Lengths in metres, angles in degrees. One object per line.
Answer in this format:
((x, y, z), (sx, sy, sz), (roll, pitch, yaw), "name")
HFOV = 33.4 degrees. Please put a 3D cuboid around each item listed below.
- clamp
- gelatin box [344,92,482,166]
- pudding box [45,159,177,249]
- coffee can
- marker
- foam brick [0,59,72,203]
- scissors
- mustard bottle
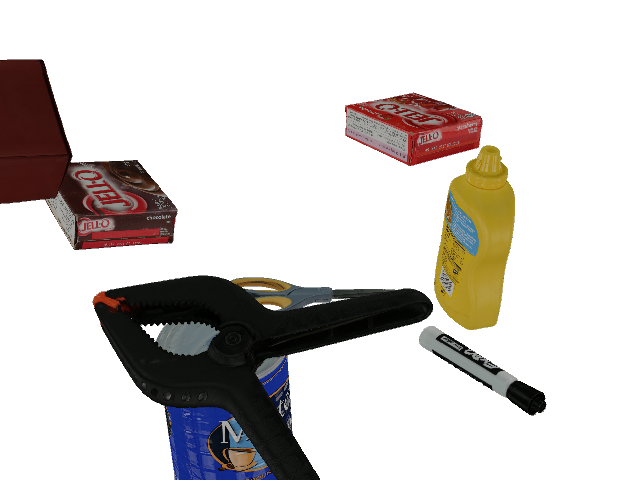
((-0.043, 0.065, 0.665), (0.210, 0.164, 0.036), (22, -35, 22), "clamp")
((0.074, -0.092, 0.862), (0.073, 0.030, 0.089), (-15, 28, -31), "gelatin box")
((-0.188, -0.033, 0.941), (0.089, 0.039, 0.114), (-4, 26, -29), "pudding box")
((-0.074, 0.135, 0.859), (0.103, 0.140, 0.103), (-2, 32, 1), "coffee can")
((0.121, 0.097, 0.804), (0.020, 0.020, 0.121), (0, 21, -41), "marker")
((-0.197, -0.069, 0.679), (0.051, 0.078, 0.053), (-8, -28, -30), "foam brick")
((-0.004, 0.068, 1.190), (0.201, 0.016, 0.096), (6, 24, -2), "scissors")
((0.158, -0.010, 1.081), (0.058, 0.192, 0.096), (-7, 37, -14), "mustard bottle")
